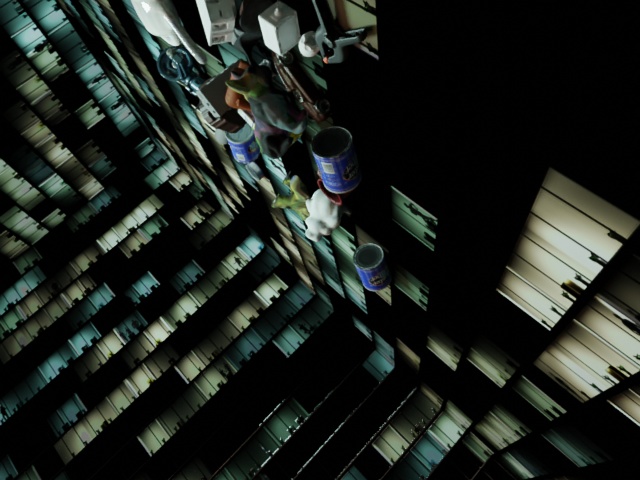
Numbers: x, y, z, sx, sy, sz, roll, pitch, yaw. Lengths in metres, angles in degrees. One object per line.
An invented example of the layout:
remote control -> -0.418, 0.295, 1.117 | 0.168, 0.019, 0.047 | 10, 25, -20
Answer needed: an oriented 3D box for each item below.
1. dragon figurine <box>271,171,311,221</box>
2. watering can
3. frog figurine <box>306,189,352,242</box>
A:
dragon figurine -> -0.038, -0.125, 1.824 | 0.242, 0.123, 0.409 | 32, 171, -11
watering can -> -0.454, -0.653, 1.494 | 0.352, 0.105, 0.219 | 40, 164, 30
frog figurine -> 0.005, -0.081, 1.610 | 0.139, 0.161, 0.120 | 41, 163, 22
